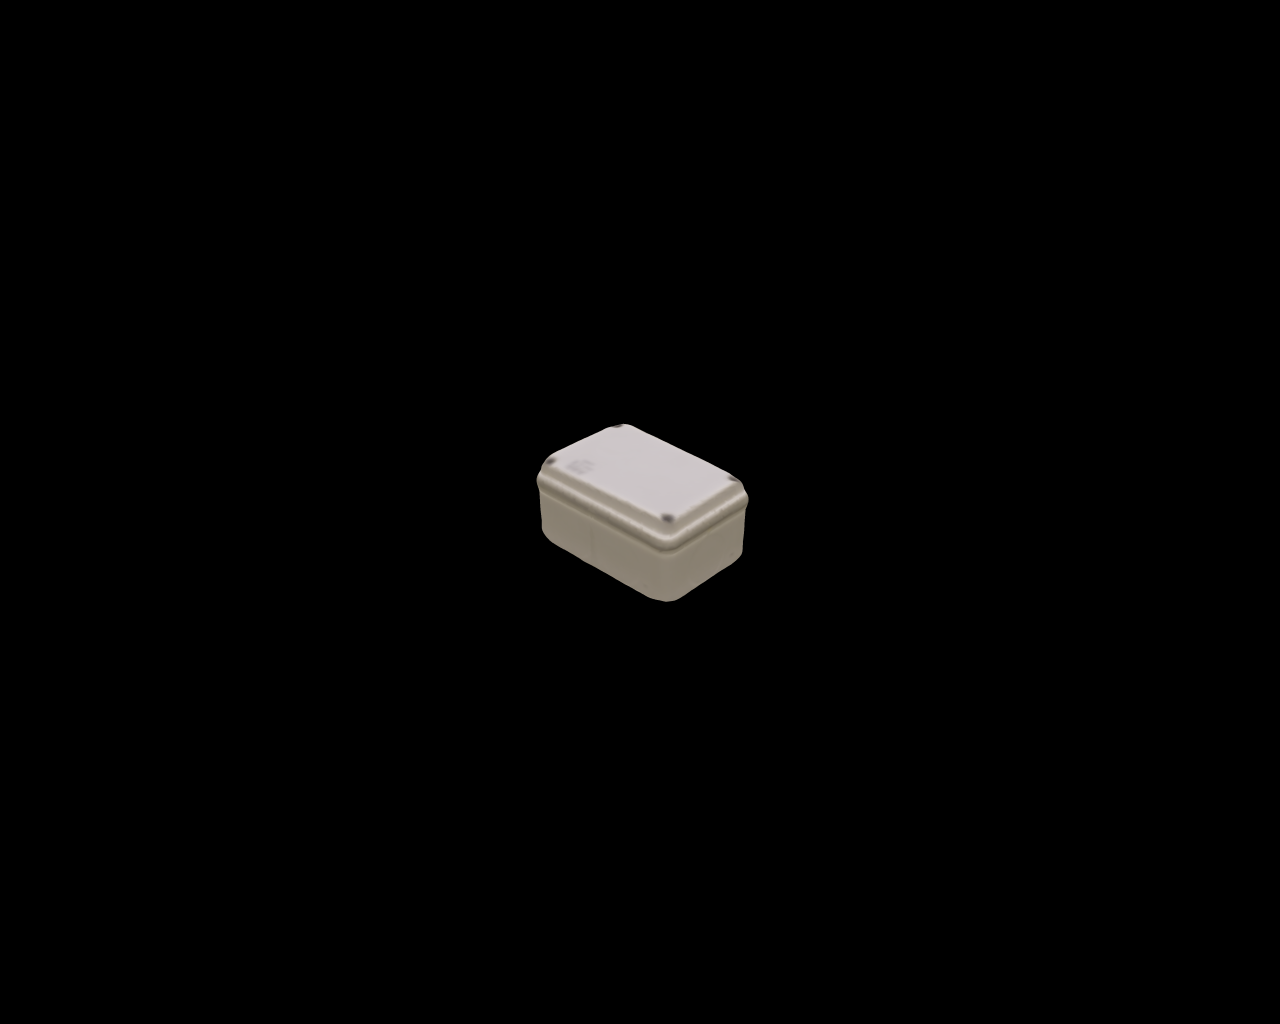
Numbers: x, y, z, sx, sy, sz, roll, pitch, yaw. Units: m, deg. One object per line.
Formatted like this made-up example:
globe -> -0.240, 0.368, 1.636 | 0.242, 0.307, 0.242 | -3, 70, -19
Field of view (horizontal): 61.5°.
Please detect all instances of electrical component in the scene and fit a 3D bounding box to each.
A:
electrical component -> 0.001, -0.003, 0.650 | 0.113, 0.057, 0.078 | 27, 42, 36
